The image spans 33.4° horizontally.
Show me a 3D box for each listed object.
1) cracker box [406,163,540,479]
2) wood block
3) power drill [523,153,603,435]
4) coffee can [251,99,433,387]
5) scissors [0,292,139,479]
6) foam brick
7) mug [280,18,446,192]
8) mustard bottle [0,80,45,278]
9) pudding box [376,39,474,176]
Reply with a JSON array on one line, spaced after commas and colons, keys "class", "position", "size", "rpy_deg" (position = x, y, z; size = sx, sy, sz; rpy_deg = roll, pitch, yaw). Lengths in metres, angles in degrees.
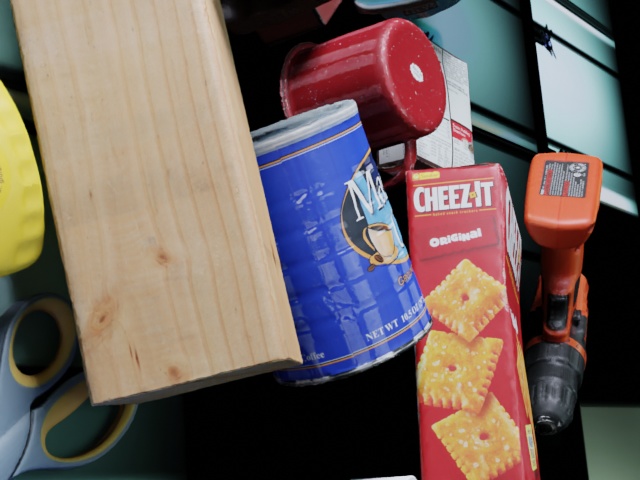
[{"class": "cracker box", "position": [0.108, 0.075, 0.734], "size": [0.164, 0.072, 0.213], "rpy_deg": [51, 36, -69]}, {"class": "wood block", "position": [-0.076, -0.032, 0.513], "size": [0.091, 0.090, 0.206], "rpy_deg": [65, 11, -81]}, {"class": "power drill", "position": [0.192, 0.039, 0.864], "size": [0.184, 0.057, 0.188], "rpy_deg": [-71, 161, -49]}, {"class": "coffee can", "position": [-0.004, 0.001, 0.629], "size": [0.102, 0.103, 0.140], "rpy_deg": [-34, 107, -52]}, {"class": "scissors", "position": [-0.156, 0.088, 0.471], "size": [0.201, 0.016, 0.096], "rpy_deg": [-26, 99, -54]}, {"class": "foam brick", "position": [-0.016, -0.176, 0.711], "size": [0.051, 0.053, 0.078], "rpy_deg": [55, 41, -28]}, {"class": "mug", "position": [0.034, -0.090, 0.727], "size": [0.093, 0.082, 0.117], "rpy_deg": [-1, 80, -54]}, {"class": "mustard bottle", "position": [-0.198, -0.012, 0.410], "size": [0.191, 0.058, 0.096], "rpy_deg": [-23, 103, -53]}, {"class": "pudding box", "position": [0.081, -0.099, 0.830], "size": [0.089, 0.039, 0.113], "rpy_deg": [19, 63, -48]}]
